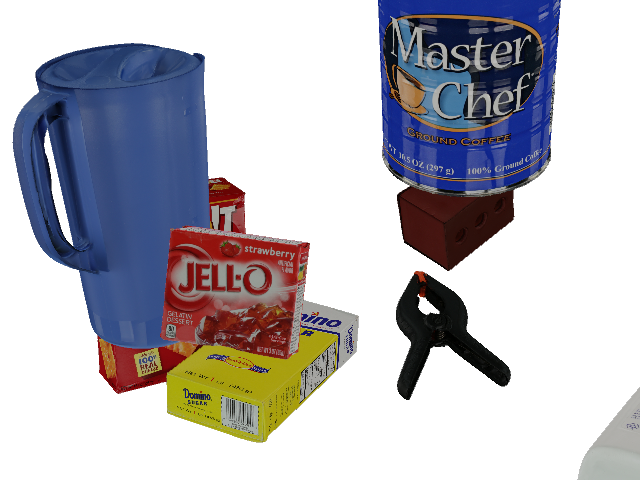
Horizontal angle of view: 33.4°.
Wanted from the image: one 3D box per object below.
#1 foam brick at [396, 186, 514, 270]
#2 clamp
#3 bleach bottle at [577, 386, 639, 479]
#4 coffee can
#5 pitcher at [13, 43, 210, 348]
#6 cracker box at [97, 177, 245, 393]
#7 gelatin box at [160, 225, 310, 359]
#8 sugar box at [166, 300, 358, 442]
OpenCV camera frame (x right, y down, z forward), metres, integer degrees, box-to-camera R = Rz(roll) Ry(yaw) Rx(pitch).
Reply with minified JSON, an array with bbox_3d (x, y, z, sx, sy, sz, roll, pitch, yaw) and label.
[{"bbox_3d":[0.105,-0.025,0.822,0.078,0.053,0.051,-37,48,-23],"label":"foam brick"},{"bbox_3d":[0.138,0.102,1.162,0.120,0.171,0.039,3,-44,-6],"label":"clamp"},{"bbox_3d":[0.245,0.102,0.630,0.103,0.068,0.250,19,30,32],"label":"bleach bottle"},{"bbox_3d":[0.084,-0.111,0.608,0.103,0.140,0.103,-3,36,2],"label":"coffee can"},{"bbox_3d":[-0.160,-0.033,0.885,0.149,0.243,0.145,-6,25,-6],"label":"pitcher"},{"bbox_3d":[-0.167,0.049,1.195,0.163,0.214,0.072,-10,23,-28],"label":"cracker box"},{"bbox_3d":[-0.055,0.032,0.683,0.089,0.073,0.030,8,7,14],"label":"gelatin box"},{"bbox_3d":[-0.045,0.103,0.915,0.093,0.048,0.176,14,28,23],"label":"sugar box"}]
